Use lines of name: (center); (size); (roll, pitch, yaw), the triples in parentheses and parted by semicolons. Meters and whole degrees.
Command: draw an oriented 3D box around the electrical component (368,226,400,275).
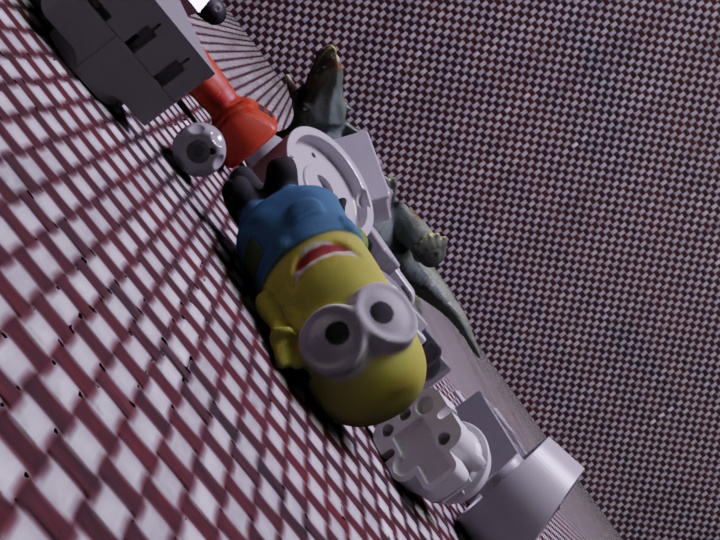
electrical component: (0.000, 0.000, 0.973); (0.047, 0.066, 0.076); (57, 6, 33)

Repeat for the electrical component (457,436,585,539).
electrical component: (0.119, 0.169, 0.772); (0.064, 0.099, 0.099); (48, 4, 11)

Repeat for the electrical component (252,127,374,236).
electrical component: (-0.046, -0.060, 0.914); (0.108, 0.060, 0.108); (37, 36, -34)

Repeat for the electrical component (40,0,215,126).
electrical component: (-0.153, -0.162, 0.671); (0.089, 0.062, 0.150); (50, 6, -34)

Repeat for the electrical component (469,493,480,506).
electrical component: (0.111, 0.200, 0.829); (0.061, 0.035, 0.035); (60, 7, 33)

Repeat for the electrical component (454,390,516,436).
electrical component: (0.124, 0.160, 1.148); (0.076, 0.047, 0.066); (55, 5, 12)

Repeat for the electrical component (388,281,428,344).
electrical component: (0.004, 0.026, 0.858); (0.096, 0.061, 0.061); (57, 6, 35)

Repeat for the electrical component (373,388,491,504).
electrical component: (0.049, 0.117, 0.692); (0.057, 0.058, 0.078); (45, 10, -45)

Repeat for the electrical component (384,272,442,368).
electrical component: (0.024, 0.047, 0.942); (0.095, 0.054, 0.059); (49, 7, -44)

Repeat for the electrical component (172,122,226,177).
electrical component: (-0.107, -0.082, 0.721); (0.035, 0.035, 0.061); (53, 3, -13)

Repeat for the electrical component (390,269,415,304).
electrical component: (0.013, 0.009, 1.108); (0.095, 0.054, 0.059); (54, 5, 1)

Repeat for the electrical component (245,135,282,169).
electrical component: (-0.078, -0.089, 0.985); (0.043, 0.043, 0.081); (51, 6, -32)

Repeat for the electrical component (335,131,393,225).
electrical component: (-0.020, -0.084, 1.100); (0.048, 0.100, 0.099); (77, -4, -58)

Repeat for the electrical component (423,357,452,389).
electrical component: (0.048, 0.078, 1.032); (0.081, 0.042, 0.063); (49, 5, -47)

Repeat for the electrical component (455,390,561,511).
electrical component: (0.115, 0.170, 0.931); (0.078, 0.057, 0.113); (51, 6, -32)
